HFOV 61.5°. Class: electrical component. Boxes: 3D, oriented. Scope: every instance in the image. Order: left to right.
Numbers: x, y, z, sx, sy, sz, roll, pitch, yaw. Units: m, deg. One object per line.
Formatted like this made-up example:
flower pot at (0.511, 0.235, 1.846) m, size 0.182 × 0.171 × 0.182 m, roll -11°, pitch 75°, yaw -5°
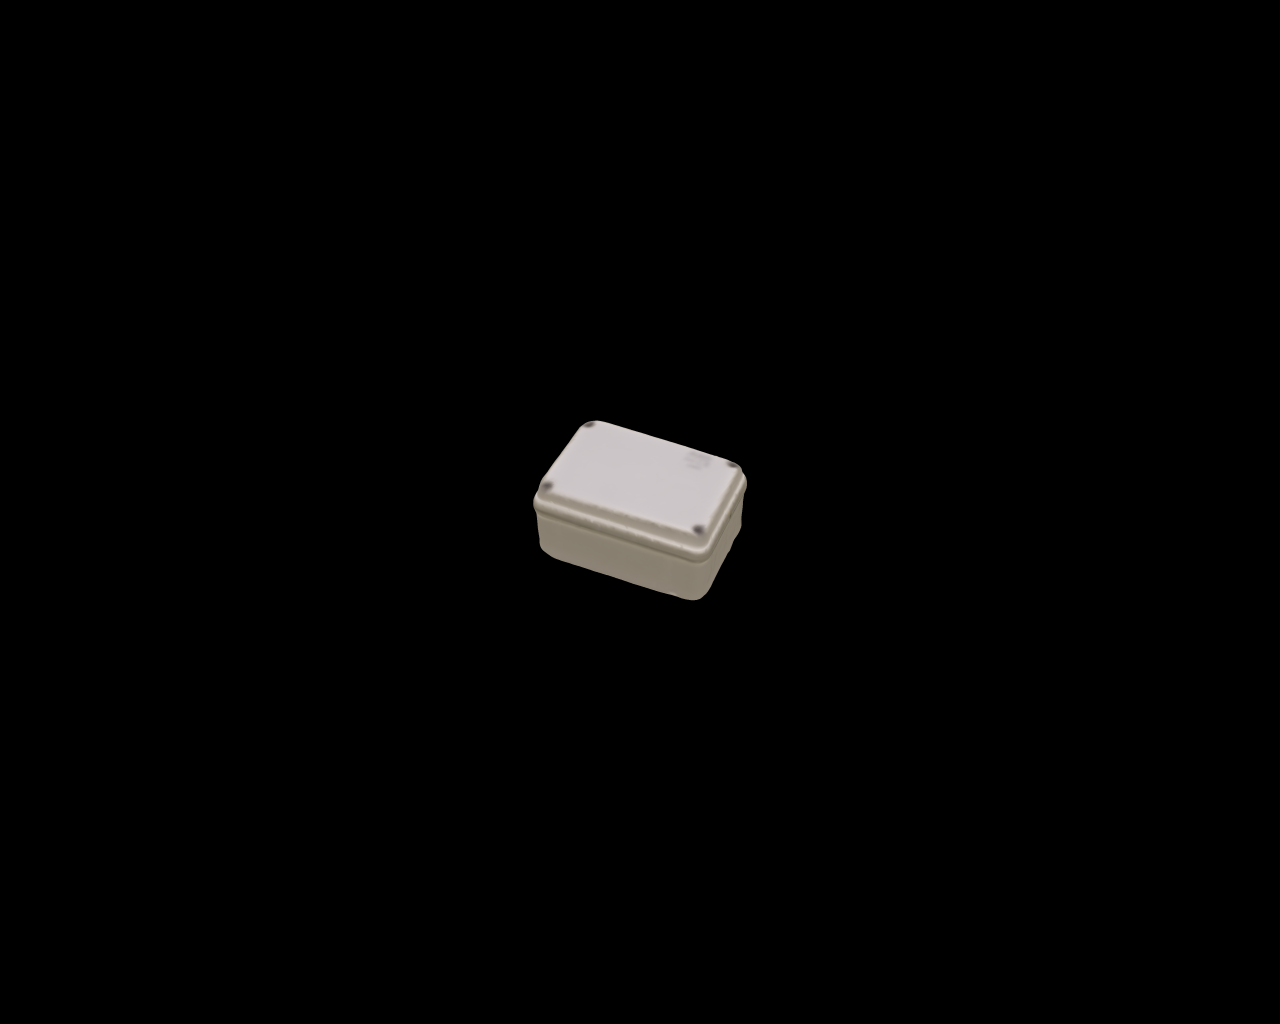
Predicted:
electrical component at (0.001, -0.003, 0.650) m, size 0.113 × 0.057 × 0.078 m, roll 17°, pitch 48°, yaw 16°
